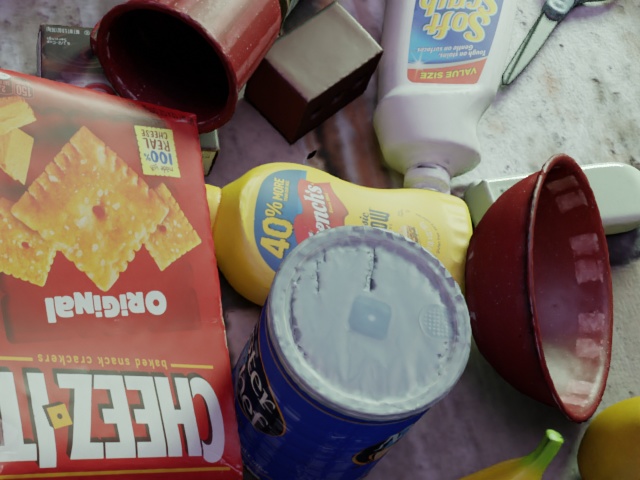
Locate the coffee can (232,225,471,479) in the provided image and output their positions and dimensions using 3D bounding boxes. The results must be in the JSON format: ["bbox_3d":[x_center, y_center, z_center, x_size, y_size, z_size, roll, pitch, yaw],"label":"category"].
[{"bbox_3d":[0.009,0.070,0.574,0.102,0.140,0.103,7,60,-12],"label":"coffee can"}]

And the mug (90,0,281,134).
[{"bbox_3d":[-0.085,-0.126,0.652,0.117,0.093,0.081,6,45,26],"label":"mug"}]

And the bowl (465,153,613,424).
[{"bbox_3d":[0.130,0.030,0.650,0.055,0.162,0.162,-5,53,30],"label":"bowl"}]

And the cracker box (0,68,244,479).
[{"bbox_3d":[-0.130,0.026,0.547,0.163,0.072,0.214,9,63,-45],"label":"cracker box"}]

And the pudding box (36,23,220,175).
[{"bbox_3d":[-0.124,-0.089,0.686,0.113,0.039,0.090,0,61,-16],"label":"pudding box"}]

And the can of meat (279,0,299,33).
[{"bbox_3d":[-0.051,-0.205,0.762,0.102,0.057,0.083,31,55,2],"label":"can of meat"}]

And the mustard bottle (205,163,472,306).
[{"bbox_3d":[-0.004,0.001,0.658,0.191,0.058,0.096,12,60,-8],"label":"mustard bottle"}]

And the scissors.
[{"bbox_3d":[0.176,-0.198,0.843,0.201,0.016,0.096,-36,74,-29],"label":"scissors"}]

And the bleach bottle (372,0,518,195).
[{"bbox_3d":[0.094,-0.133,0.759,0.102,0.068,0.250,13,61,-8],"label":"bleach bottle"}]

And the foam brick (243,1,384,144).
[{"bbox_3d":[-0.005,-0.114,0.725,0.051,0.053,0.078,45,61,11],"label":"foam brick"}]

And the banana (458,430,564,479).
[{"bbox_3d":[0.038,0.150,0.584,0.197,0.069,0.037,-12,23,-11],"label":"banana"}]
